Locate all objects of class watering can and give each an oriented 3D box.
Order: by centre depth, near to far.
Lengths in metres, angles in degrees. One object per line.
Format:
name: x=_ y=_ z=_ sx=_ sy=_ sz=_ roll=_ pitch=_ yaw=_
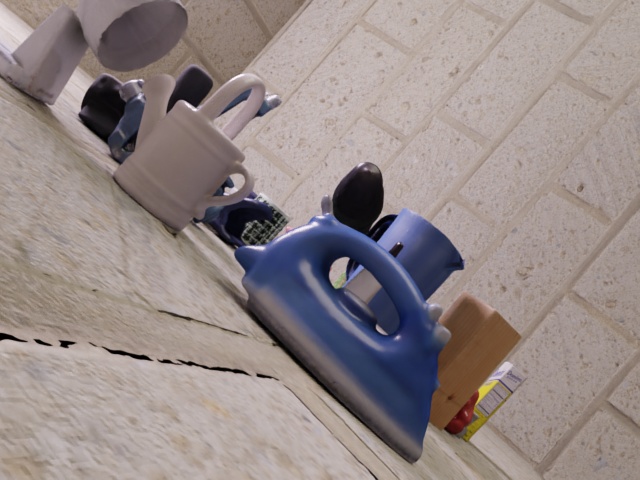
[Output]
watering can: x=-0.140 y=-0.119 z=0.657 sx=0.173 sy=0.194 sz=0.101 roll=42 pitch=-1 yaw=-11

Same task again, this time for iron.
iron: x=0.041 y=0.072 z=0.566 sx=0.257 sy=0.141 sz=0.119 roll=41 pitch=-1 yaw=22

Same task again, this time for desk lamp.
desk lamp: x=-0.296 y=-0.269 z=0.690 sx=0.203 sy=0.213 sz=0.118 roll=41 pitch=-1 yaw=7

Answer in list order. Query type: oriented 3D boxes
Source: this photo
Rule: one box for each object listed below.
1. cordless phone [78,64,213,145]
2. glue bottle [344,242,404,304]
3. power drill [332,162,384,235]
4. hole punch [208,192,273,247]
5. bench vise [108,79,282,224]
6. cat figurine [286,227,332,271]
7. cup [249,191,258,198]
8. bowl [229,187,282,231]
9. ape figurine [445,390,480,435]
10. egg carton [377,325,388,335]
cordless phone: x=-0.271 y=-0.222 z=0.902 sx=0.148 sy=0.185 sz=0.094 roll=42 pitch=-1 yaw=-18
glue bottle: x=0.056 y=0.070 z=0.782 sx=0.037 sy=0.173 sz=0.078 roll=41 pitch=-1 yaw=13
power drill: x=0.007 y=0.003 z=0.755 sx=0.075 sy=0.208 sz=0.230 roll=41 pitch=-1 yaw=6
hole punch: x=-0.145 y=-0.048 z=0.963 sx=0.101 sy=0.091 sz=0.109 roll=41 pitch=-1 yaw=15
bench vise: x=-0.170 y=-0.160 z=0.800 sx=0.208 sy=0.219 sz=0.121 roll=42 pitch=-1 yaw=-31
cat figurine: x=-0.033 y=0.037 z=1.156 sx=0.127 sy=0.117 sz=0.067 roll=41 pitch=-1 yaw=18
cup: x=-0.156 y=-0.052 z=1.302 sx=0.117 sy=0.095 sz=0.092 roll=41 pitch=-1 yaw=12
bowl: x=-0.179 y=-0.055 z=1.446 sx=0.167 sy=0.074 sz=0.167 roll=41 pitch=-1 yaw=1
ape figurine: x=0.248 y=0.299 z=1.029 sx=0.076 sy=0.092 sz=0.077 roll=42 pitch=-1 yaw=-31
egg carton: x=0.054 y=0.135 z=0.665 sx=0.149 sy=0.069 sz=0.108 roll=40 pitch=-1 yaw=42
